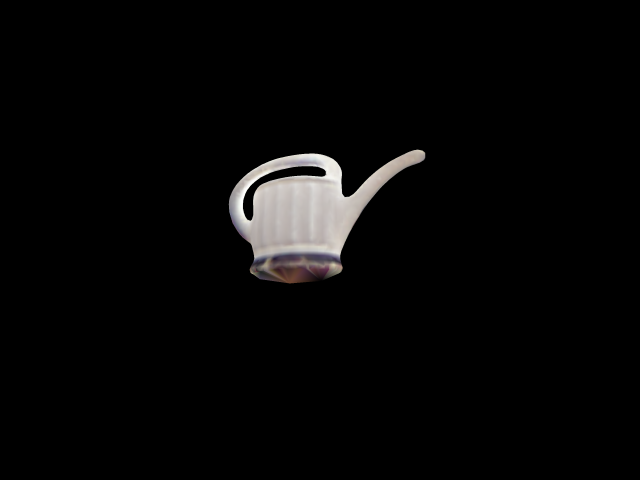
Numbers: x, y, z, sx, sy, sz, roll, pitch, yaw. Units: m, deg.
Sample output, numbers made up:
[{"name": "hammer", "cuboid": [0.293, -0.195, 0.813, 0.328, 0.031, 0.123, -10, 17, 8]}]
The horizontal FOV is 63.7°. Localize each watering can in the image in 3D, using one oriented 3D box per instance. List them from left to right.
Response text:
[{"name": "watering can", "cuboid": [0.003, -0.043, 0.850, 0.347, 0.227, 0.103, -5, -16, 19]}]
